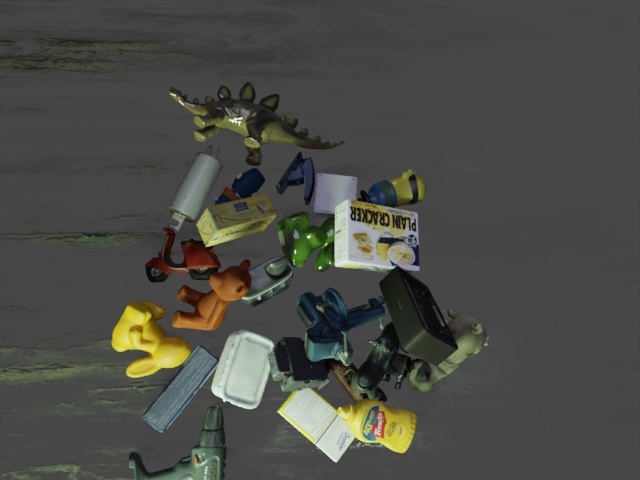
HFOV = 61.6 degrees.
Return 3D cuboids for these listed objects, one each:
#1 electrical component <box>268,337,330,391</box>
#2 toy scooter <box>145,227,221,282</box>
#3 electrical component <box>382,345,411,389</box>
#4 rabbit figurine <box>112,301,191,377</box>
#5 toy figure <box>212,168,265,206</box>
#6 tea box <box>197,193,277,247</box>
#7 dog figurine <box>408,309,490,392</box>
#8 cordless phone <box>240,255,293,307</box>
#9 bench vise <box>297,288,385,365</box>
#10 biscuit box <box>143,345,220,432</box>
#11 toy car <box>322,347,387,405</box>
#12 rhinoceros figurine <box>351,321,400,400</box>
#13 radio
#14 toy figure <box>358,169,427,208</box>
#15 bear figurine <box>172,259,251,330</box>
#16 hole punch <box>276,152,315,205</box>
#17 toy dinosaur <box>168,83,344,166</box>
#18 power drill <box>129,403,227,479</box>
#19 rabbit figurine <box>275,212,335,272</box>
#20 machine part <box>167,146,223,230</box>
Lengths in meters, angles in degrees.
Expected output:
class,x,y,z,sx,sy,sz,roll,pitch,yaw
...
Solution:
class,x,y,z,sx,sy,sz,roll,pitch,yaw
electrical component,-0.054,0.286,1.238,0.134,0.058,0.115,9,46,-37
toy scooter,-0.336,0.033,1.319,0.184,0.075,0.135,-2,79,-3
electrical component,0.173,0.299,1.298,0.078,0.045,0.102,13,73,39
rabbit figurine,-0.385,0.238,1.231,0.173,0.122,0.162,29,78,3
toy figure,-0.211,-0.122,1.388,0.154,0.057,0.064,-41,76,-10
tea box,-0.204,-0.050,1.317,0.169,0.098,0.068,-18,76,-36
dog figurine,0.298,0.273,1.268,0.121,0.172,0.190,37,66,17
cordless phone,-0.131,0.088,1.267,0.147,0.184,0.088,-28,83,-13
bench vise,0.062,0.189,1.267,0.241,0.224,0.128,-14,119,-25
biscuit box,-0.318,0.342,1.238,0.063,0.059,0.202,38,73,5
toy car,0.079,0.337,1.285,0.089,0.053,0.202,-34,79,-17
rhinoceros figurine,0.133,0.272,1.235,0.073,0.111,0.190,16,54,35
radio,0.228,0.175,1.255,0.131,0.230,0.073,32,115,-29
toy figure,0.194,-0.120,1.416,0.180,0.082,0.089,-22,89,-16
bear figurine,-0.243,0.122,1.236,0.132,0.195,0.120,20,40,-21
hole punch,-0.046,-0.154,1.378,0.092,0.142,0.115,29,87,5
toy dinosaur,-0.164,-0.304,1.408,0.471,0.105,0.198,23,59,-11
power drill,-0.311,0.492,1.192,0.207,0.086,0.232,-4,77,-15
rabbit figurine,-0.003,-0.004,1.346,0.170,0.121,0.159,-14,79,-25
machine part,-0.317,-0.134,1.369,0.079,0.079,0.243,22,72,1
